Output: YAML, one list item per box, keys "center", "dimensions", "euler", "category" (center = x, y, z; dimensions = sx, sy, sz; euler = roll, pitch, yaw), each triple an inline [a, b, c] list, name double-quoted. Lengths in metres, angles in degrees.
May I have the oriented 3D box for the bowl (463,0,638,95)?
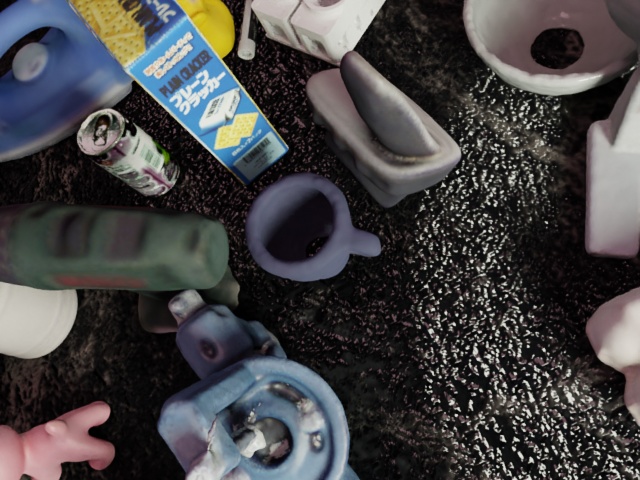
- center: [0.216, -0.193, 0.513]
  dimensions: [0.167, 0.075, 0.167]
  euler: [-6, 70, 16]
  category: "bowl"

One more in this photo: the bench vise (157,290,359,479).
- center: [-0.073, 0.124, 0.417]
  dimensions: [0.206, 0.220, 0.121]
  euler: [31, 84, 25]
  category: "bench vise"

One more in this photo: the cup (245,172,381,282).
- center: [0.005, 0.002, 0.503]
  dimensions: [0.117, 0.095, 0.092]
  euler: [14, 77, 22]
  category: "cup"

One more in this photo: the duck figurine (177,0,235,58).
- center: [-0.150, -0.261, 0.647]
  dimensions: [0.077, 0.086, 0.104]
  euler: [-38, 65, 3]
  category: "duck figurine"

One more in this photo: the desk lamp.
- center: [0.254, -0.109, 0.395]
  dimensions: [0.117, 0.214, 0.203]
  euler: [3, 73, 19]
  category: "desk lamp"

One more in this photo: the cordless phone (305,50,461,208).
- center: [0.041, -0.119, 0.483]
  dimensions: [0.094, 0.185, 0.147]
  euler: [-43, 65, 0]
  category: "cordless phone"

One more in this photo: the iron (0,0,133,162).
- center: [-0.333, -0.197, 0.654]
  dimensions: [0.258, 0.142, 0.118]
  euler: [-38, 65, 3]
  category: "iron"

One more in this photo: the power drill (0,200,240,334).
- center: [-0.169, 0.026, 0.488]
  dimensions: [0.229, 0.209, 0.075]
  euler: [-4, 71, 17]
  category: "power drill"

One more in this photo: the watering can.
- center: [-0.336, 0.058, 0.538]
  dimensions: [0.100, 0.194, 0.173]
  euler: [0, 72, 18]
  category: "watering can"

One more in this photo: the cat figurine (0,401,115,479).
- center: [-0.271, 0.191, 0.514]
  dimensions: [0.127, 0.118, 0.067]
  euler: [-26, 66, 8]
  category: "cat figurine"

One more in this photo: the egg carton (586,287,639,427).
- center: [0.277, 0.071, 0.406]
  dimensions: [0.150, 0.069, 0.107]
  euler: [-26, 66, 8]
  category: "egg carton"
